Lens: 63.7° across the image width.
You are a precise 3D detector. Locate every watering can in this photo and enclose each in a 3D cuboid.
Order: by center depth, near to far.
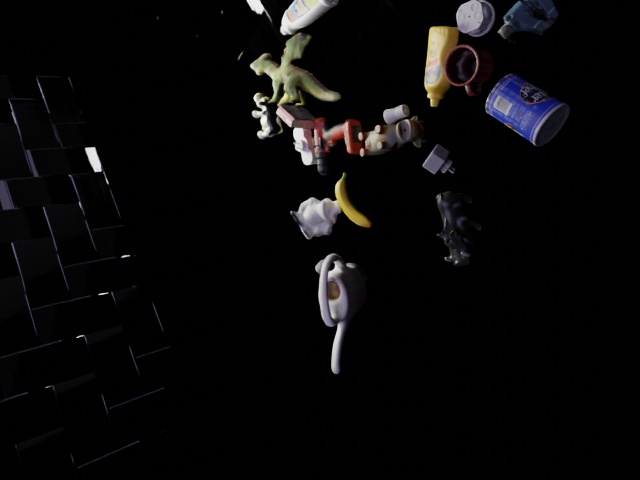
[{"bbox_3d":[0.068,0.207,1.571,0.104,0.226,0.346,-2,98,31],"label":"watering can"}]

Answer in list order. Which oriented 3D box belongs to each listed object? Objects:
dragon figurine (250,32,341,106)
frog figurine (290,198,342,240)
[{"bbox_3d":[-0.077,-0.557,1.679,0.411,0.122,0.242,8,96,39],"label":"dragon figurine"},{"bbox_3d":[0.005,-0.085,1.694,0.159,0.121,0.140,-33,60,9],"label":"frog figurine"}]
